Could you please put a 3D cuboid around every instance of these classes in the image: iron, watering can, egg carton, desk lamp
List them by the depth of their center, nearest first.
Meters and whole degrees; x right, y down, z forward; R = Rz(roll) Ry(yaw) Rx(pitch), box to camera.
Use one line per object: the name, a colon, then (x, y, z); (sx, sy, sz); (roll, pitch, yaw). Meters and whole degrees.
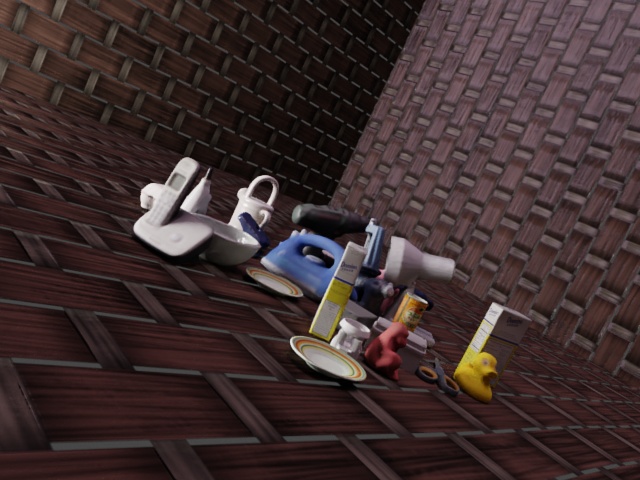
iron: (-0.018, 0.048, 1.356); (0.257, 0.141, 0.119); (29, 8, 26)
desk lamp: (0.224, 0.119, 1.396); (0.203, 0.213, 0.118); (26, 7, 3)
egg carton: (-0.365, -0.085, 1.414); (0.150, 0.069, 0.107); (28, 7, 22)
watering can: (-0.185, -0.093, 1.602); (0.172, 0.194, 0.101); (29, 8, 28)

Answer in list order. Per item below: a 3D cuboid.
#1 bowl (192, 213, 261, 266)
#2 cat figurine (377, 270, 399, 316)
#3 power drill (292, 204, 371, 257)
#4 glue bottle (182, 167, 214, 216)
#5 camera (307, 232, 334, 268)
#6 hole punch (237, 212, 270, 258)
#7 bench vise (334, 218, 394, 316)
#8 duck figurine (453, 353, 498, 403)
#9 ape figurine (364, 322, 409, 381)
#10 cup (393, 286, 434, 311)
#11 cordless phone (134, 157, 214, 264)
bowl: (-0.215, 0.009, 1.218); (0.167, 0.075, 0.167); (25, 7, -3)
cat figurine: (0.159, 0.128, 1.497); (0.067, 0.118, 0.127); (20, 9, -38)
power drill: (0.014, 0.005, 1.515); (0.230, 0.208, 0.075); (22, 8, -27)
glue bottle: (-0.276, -0.083, 1.285); (0.037, 0.173, 0.078); (28, 7, 20)
camera: (0.000, 0.043, 1.636); (0.136, 0.101, 0.143); (26, 7, 5)
hole punch: (-0.175, -0.014, 1.478); (0.101, 0.091, 0.109); (26, 7, 2)
bench vise: (0.127, 0.068, 1.405); (0.206, 0.220, 0.122); (30, 8, 36)
duck figurine: (0.323, 0.268, 1.160); (0.078, 0.086, 0.104); (24, 7, -16)
ape figurine: (0.126, 0.190, 1.015); (0.076, 0.092, 0.078); (28, 7, 18)
cup: (0.231, 0.174, 1.501); (0.117, 0.095, 0.092); (28, 7, 19)
cordless phone: (-0.260, -0.058, 1.100); (0.147, 0.185, 0.094); (28, 7, 23)
